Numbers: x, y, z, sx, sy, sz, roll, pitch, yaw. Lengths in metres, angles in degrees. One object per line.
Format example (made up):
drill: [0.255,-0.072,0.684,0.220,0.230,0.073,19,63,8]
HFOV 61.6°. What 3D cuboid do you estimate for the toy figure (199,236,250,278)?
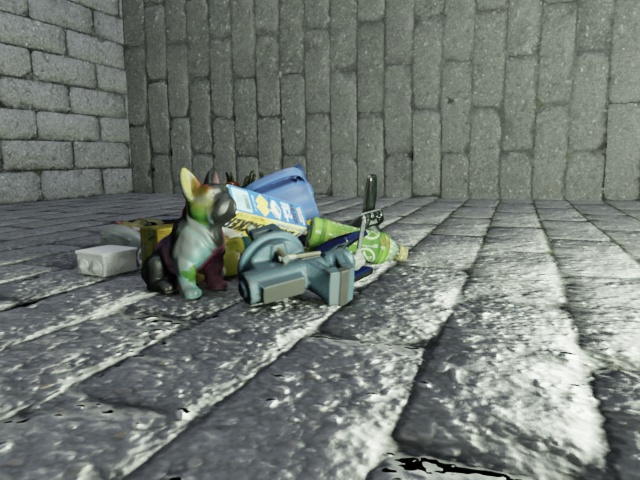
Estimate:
toy figure: [-0.158,0.033,1.060,0.180,0.082,0.089,-12,-7,-22]

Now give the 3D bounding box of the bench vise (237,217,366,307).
bench vise: [-0.050,0.026,0.901,0.224,0.128,0.241,-24,36,-20]

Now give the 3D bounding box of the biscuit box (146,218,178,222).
biscuit box: [-0.417,-0.031,1.553,0.203,0.062,0.059,0,8,1]

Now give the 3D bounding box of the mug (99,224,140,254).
mug: [-0.429,0.007,1.197,0.107,0.081,0.109,12,-24,24]

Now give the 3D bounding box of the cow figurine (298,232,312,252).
cow figurine: [-0.054,0.013,1.239,0.168,0.068,0.098,1,15,21]

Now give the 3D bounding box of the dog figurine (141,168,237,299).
dog figurine: [-0.228,-0.017,0.938,0.192,0.219,0.108,6,7,33]

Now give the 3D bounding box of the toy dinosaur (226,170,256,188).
toy dinosaur: [-0.226,-0.101,1.564,0.105,0.198,0.472,-8,9,-23]

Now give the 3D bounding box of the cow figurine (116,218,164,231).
cow figurine: [-0.469,-0.017,1.415,0.127,0.085,0.195,0,4,14]

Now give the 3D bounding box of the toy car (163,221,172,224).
toy car: [-0.321,-0.011,1.421,0.202,0.053,0.089,10,4,-13]

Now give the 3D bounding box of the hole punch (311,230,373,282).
hole punch: [0.034,0.029,1.056,0.116,0.092,0.142,0,11,27]

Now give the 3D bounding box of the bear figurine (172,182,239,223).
bear figurine: [-0.290,-0.087,1.379,0.120,0.132,0.195,-14,-8,22]

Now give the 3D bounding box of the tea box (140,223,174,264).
tea box: [-0.289,0.013,1.140,0.068,0.098,0.169,6,9,41]

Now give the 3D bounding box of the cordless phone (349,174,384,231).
cordless phone: [0.134,-0.096,1.545,0.089,0.184,0.146,9,12,28]
